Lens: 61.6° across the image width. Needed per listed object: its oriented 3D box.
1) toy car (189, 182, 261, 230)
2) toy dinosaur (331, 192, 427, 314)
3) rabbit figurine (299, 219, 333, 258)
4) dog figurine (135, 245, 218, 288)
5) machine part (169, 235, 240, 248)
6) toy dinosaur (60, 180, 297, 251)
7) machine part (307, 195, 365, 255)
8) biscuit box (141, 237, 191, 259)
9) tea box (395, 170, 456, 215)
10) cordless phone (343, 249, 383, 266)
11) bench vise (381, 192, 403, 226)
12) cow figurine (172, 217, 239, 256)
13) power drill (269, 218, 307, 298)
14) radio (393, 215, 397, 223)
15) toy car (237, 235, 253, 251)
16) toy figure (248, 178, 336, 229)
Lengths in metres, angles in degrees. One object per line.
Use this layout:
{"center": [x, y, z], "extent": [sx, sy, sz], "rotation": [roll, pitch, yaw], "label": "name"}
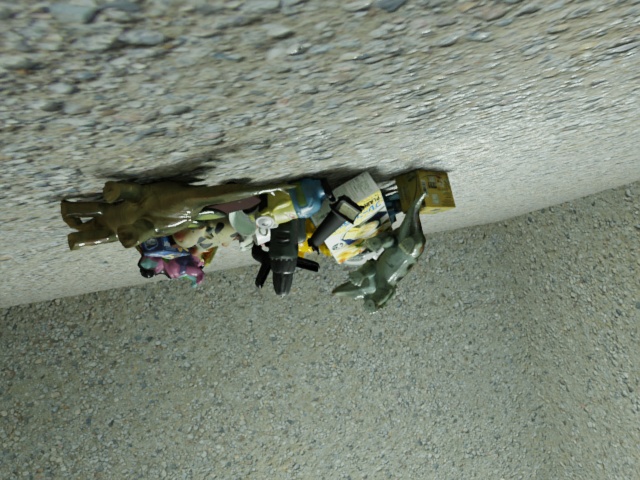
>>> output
{"center": [-0.212, -0.069, 1.056], "extent": [0.202, 0.053, 0.089], "rotation": [-15, 153, 22], "label": "toy car"}
{"center": [0.177, 0.039, 1.279], "extent": [0.404, 0.131, 0.192], "rotation": [-54, 167, 30], "label": "toy dinosaur"}
{"center": [-0.003, -0.004, 1.428], "extent": [0.173, 0.121, 0.162], "rotation": [17, -137, 39], "label": "rabbit figurine"}
{"center": [-0.438, 0.045, 1.610], "extent": [0.219, 0.191, 0.108], "rotation": [28, 162, -20], "label": "dog figurine"}
{"center": [-0.304, -0.018, 1.405], "extent": [0.179, 0.056, 0.179], "rotation": [-10, 175, -1], "label": "machine part"}
{"center": [-0.266, -0.052, 0.895], "extent": [0.472, 0.105, 0.198], "rotation": [-3, -173, 33], "label": "toy dinosaur"}
{"center": [0.026, -0.031, 1.113], "extent": [0.084, 0.039, 0.139], "rotation": [23, 114, -46], "label": "machine part"}
{"center": [-0.416, 0.012, 1.454], "extent": [0.059, 0.062, 0.202], "rotation": [-12, 175, 6], "label": "biscuit box"}
{"center": [0.261, -0.115, 1.319], "extent": [0.068, 0.098, 0.169], "rotation": [-16, 171, 36], "label": "tea box"}
{"center": [0.143, 0.019, 1.428], "extent": [0.147, 0.088, 0.184], "rotation": [-1, 173, -13], "label": "cordless phone"}
{"center": [0.178, -0.082, 1.419], "extent": [0.224, 0.128, 0.241], "rotation": [-12, 180, -22], "label": "bench vise"}
{"center": [-0.254, -0.024, 1.223], "extent": [0.127, 0.085, 0.195], "rotation": [-40, 168, 32], "label": "cow figurine"}
{"center": [-0.078, -0.003, 1.247], "extent": [0.086, 0.231, 0.207], "rotation": [3, -168, 9], "label": "power drill"}
{"center": [0.117, -0.063, 1.707], "extent": [0.230, 0.073, 0.131], "rotation": [-10, 175, -5], "label": "radio"}
{"center": [-0.218, -0.010, 1.567], "extent": [0.056, 0.073, 0.201], "rotation": [-14, 175, -10], "label": "toy car"}
{"center": [-0.063, -0.081, 1.105], "extent": [0.180, 0.089, 0.082], "rotation": [-21, 141, 3], "label": "toy figure"}
